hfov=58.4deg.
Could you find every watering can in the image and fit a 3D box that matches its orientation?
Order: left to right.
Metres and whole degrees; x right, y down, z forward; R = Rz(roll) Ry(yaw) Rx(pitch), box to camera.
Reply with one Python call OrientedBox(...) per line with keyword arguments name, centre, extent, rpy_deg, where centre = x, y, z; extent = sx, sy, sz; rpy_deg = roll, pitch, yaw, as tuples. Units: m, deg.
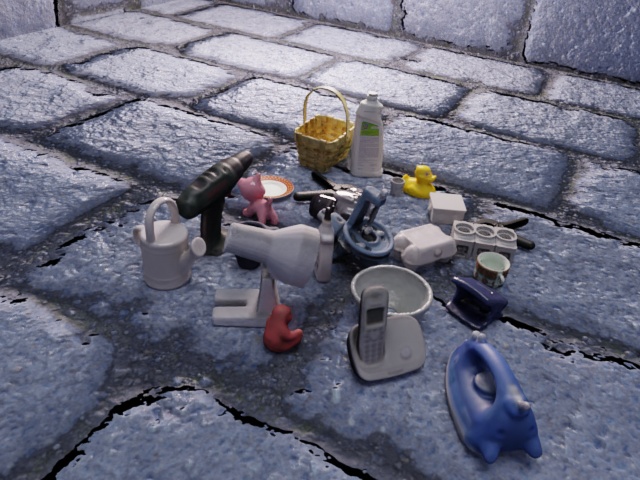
OrientedBox(name="watering can", centre=(-0.316, 0.001, 1.192), extent=(0.173, 0.194, 0.101), rpy_deg=(7, 34, 2))

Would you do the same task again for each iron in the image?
OrientedBox(name="iron", centre=(0.283, 0.239, 0.971), extent=(0.119, 0.141, 0.258), rpy_deg=(-2, 34, -11))

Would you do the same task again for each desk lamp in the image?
OrientedBox(name="desk lamp", centre=(-0.107, 0.063, 1.112), extent=(0.203, 0.214, 0.118), rpy_deg=(1, 34, -6))

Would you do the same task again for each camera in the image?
OrientedBox(name="camera", centre=(0.051, -0.088, 1.463), extent=(0.136, 0.101, 0.143), rpy_deg=(17, 35, 17))

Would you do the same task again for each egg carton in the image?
OrientedBox(name="egg carton", centre=(0.245, 0.019, 1.360), extent=(0.151, 0.069, 0.107), rpy_deg=(-15, 39, -27))

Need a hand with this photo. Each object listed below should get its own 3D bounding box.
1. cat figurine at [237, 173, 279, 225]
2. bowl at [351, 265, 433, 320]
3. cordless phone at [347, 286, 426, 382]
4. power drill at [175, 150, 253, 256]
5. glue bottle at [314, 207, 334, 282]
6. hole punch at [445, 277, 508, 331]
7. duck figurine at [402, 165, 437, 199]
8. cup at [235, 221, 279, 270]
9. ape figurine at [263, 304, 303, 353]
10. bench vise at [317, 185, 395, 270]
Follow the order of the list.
OrientedBox(name="cat figurine", centre=(-0.158, -0.109, 1.448), extent=(0.067, 0.118, 0.127), rpy_deg=(-20, 41, -33))
OrientedBox(name="bowl", centre=(0.144, 0.128, 1.178), extent=(0.167, 0.075, 0.167), rpy_deg=(4, 34, -2))
OrientedBox(name="cordless phone", centre=(0.125, 0.158, 1.030), extent=(0.148, 0.185, 0.094), rpy_deg=(-10, 37, -22))
OrientedBox(name="power drill", centre=(-0.233, -0.079, 1.311), extent=(0.075, 0.208, 0.230), rpy_deg=(22, 37, 23))
OrientedBox(name="glue bottle", centre=(0.012, 0.004, 1.253), extent=(0.037, 0.173, 0.078), rpy_deg=(-1, 34, -9))
OrientedBox(name="hole punch", centre=(0.331, 0.118, 1.204), extent=(0.101, 0.091, 0.108), rpy_deg=(-22, 42, -35))
OrientedBox(name="duck figurine", centre=(0.286, -0.174, 1.639), extent=(0.104, 0.086, 0.078), rpy_deg=(20, 37, 21))
OrientedBox(name="cup", centre=(-0.146, 0.015, 1.285), extent=(0.118, 0.095, 0.091), rpy_deg=(-11, 37, -23))
OrientedBox(name="ape figurine", centre=(-0.073, 0.161, 1.080), extent=(0.076, 0.092, 0.077), rpy_deg=(-19, 41, -31))
OrientedBox(name="bench vise", centre=(0.076, -0.033, 1.276), extent=(0.207, 0.220, 0.122), rpy_deg=(16, 35, 16))
